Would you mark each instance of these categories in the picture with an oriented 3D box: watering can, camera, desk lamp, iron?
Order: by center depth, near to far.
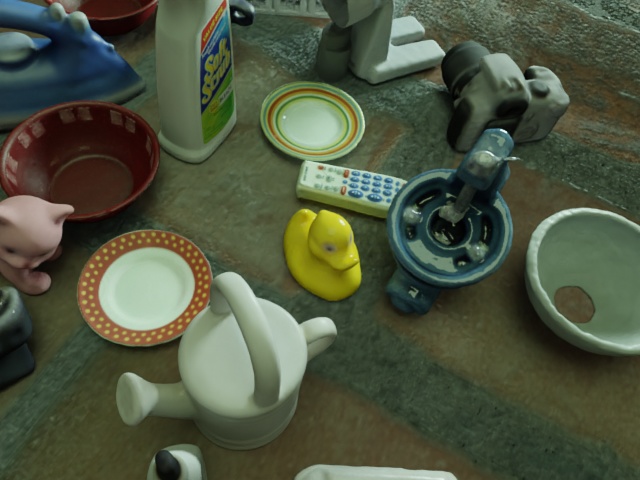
[{"bbox_3d":[-0.067,0.100,0.453,0.100,0.194,0.173,40,62,17],"label":"watering can"},{"bbox_3d":[-0.339,-0.214,0.643,0.258,0.141,0.118,-9,60,-13],"label":"iron"},{"bbox_3d":[0.075,-0.312,0.718,0.203,0.213,0.117,-21,63,-19],"label":"desk lamp"},{"bbox_3d":[0.225,-0.198,0.734,0.143,0.101,0.136,-11,60,-14],"label":"camera"}]

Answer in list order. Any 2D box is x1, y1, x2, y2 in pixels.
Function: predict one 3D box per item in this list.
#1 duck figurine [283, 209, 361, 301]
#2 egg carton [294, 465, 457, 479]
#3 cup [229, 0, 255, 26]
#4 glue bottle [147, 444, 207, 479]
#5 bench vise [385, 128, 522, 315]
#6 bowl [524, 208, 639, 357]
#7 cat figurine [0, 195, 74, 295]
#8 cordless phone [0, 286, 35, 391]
[{"bbox_3d":[0.005,0.002,0.588,0.078,0.086,0.104,-26,65,-21],"label":"duck figurine"},{"bbox_3d":[0.049,0.238,0.456,0.150,0.069,0.107,4,58,-5],"label":"egg carton"},{"bbox_3d":[-0.137,-0.286,0.743,0.117,0.095,0.092,24,58,8],"label":"cup"},{"bbox_3d":[-0.102,0.178,0.412,0.037,0.173,0.078,-9,60,-13],"label":"glue bottle"},{"bbox_3d":[0.136,-0.052,0.560,0.121,0.220,0.207,15,57,2],"label":"bench vise"},{"bbox_3d":[0.286,0.053,0.601,0.167,0.075,0.167,4,58,-5],"label":"bowl"},{"bbox_3d":[-0.294,-0.005,0.533,0.128,0.118,0.067,7,57,-3],"label":"cat figurine"},{"bbox_3d":[-0.316,0.067,0.445,0.148,0.185,0.094,-36,69,-25],"label":"cordless phone"}]
